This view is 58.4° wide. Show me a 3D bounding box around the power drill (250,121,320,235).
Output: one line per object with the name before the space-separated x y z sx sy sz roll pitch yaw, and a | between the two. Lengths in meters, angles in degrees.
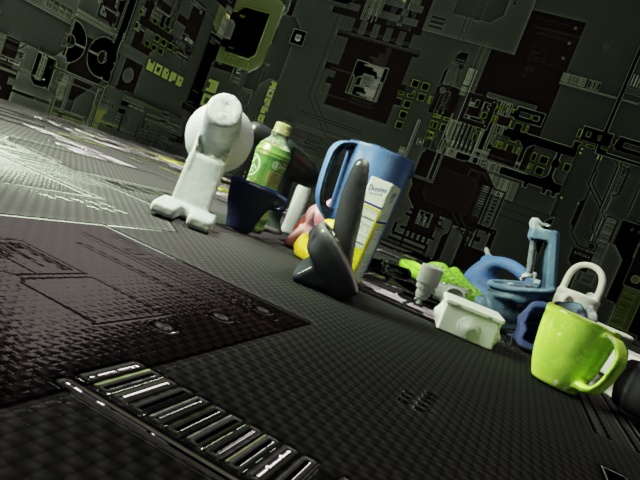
power drill | -0.101 -0.125 1.238 0.075 0.208 0.231 25 6 39

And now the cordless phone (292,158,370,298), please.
cordless phone | 0.037 -0.020 0.799 0.094 0.185 0.147 21 5 -3

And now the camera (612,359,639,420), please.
camera | 0.435 0.190 0.681 0.136 0.101 0.144 25 6 42

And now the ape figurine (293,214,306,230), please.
ape figurine | -0.016 -0.035 1.303 0.076 0.092 0.078 22 5 11

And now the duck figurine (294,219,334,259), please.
duck figurine | 0.009 0.004 1.013 0.104 0.086 0.078 23 5 27

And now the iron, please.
iron | 0.439 0.111 1.335 0.119 0.141 0.257 18 6 -31

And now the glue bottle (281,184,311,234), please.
glue bottle | -0.048 -0.098 1.372 0.037 0.173 0.078 20 5 -6

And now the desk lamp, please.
desk lamp | -0.182 -0.133 0.949 0.118 0.213 0.203 20 5 -11

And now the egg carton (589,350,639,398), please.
egg carton | 0.449 0.200 0.811 0.108 0.069 0.149 16 7 -45

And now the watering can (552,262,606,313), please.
watering can | 0.606 0.146 1.354 0.100 0.194 0.173 23 5 24

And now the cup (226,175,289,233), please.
cup | -0.123 -0.057 1.061 0.117 0.095 0.092 22 5 8

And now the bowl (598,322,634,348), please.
bowl | 0.567 0.207 1.218 0.167 0.075 0.167 21 5 -2

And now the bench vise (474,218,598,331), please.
bench vise | 0.408 0.082 1.054 0.208 0.220 0.121 20 5 -12

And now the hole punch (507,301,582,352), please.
hole punch | 0.384 0.150 0.959 0.108 0.091 0.101 22 5 10

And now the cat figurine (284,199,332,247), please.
cat figurine | -0.009 -0.033 1.154 0.067 0.118 0.128 22 5 15
